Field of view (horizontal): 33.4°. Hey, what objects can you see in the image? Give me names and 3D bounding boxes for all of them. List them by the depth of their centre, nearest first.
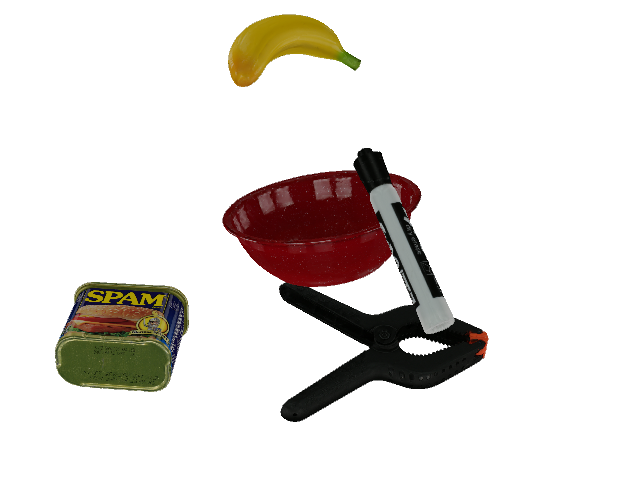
[{"bbox_3d":[0.048,-0.002,0.635,0.020,0.121,0.020,-19,-20,-7],"label":"marker"},{"bbox_3d":[0.005,-0.006,0.869,0.162,0.055,0.162,-8,22,3],"label":"bowl"},{"bbox_3d":[-0.169,0.082,0.913,0.102,0.057,0.084,3,29,1],"label":"can of meat"},{"bbox_3d":[-0.033,-0.179,0.983,0.070,0.037,0.197,39,32,20],"label":"banana"},{"bbox_3d":[0.056,0.111,1.032,0.210,0.164,0.036,4,-43,3],"label":"clamp"}]
